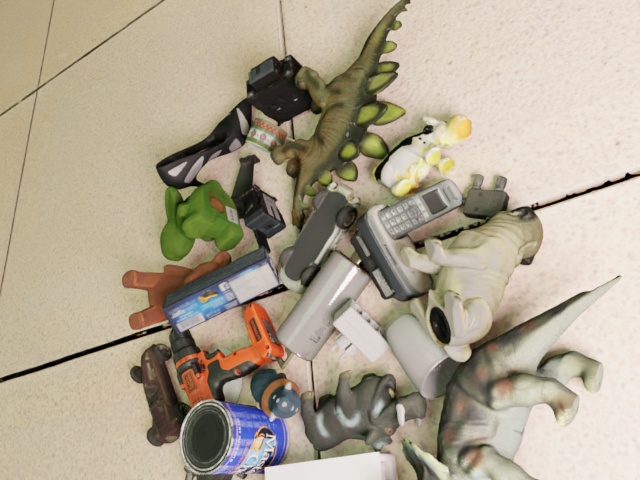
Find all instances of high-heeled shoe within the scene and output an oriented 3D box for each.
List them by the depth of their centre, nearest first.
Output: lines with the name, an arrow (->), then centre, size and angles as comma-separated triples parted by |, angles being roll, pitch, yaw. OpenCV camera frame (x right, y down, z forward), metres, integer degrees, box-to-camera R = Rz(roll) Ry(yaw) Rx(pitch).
high-heeled shoe -> -0.240, -0.211, 1.114 | 0.086, 0.145, 0.248 | 22, 85, 37

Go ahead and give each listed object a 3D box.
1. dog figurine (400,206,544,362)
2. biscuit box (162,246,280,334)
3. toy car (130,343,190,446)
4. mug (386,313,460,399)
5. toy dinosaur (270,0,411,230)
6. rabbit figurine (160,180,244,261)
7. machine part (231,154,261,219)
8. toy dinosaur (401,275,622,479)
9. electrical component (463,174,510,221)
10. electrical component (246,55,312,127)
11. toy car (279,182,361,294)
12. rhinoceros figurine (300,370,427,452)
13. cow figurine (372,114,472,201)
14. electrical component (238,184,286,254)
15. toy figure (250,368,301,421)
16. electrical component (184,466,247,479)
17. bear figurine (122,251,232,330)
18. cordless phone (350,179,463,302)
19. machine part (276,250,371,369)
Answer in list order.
dog figurine -> 0.223, 0.052, 0.699 | 0.121, 0.191, 0.172 | -178, 77, -72
biscuit box -> -0.172, 0.088, 0.938 | 0.203, 0.059, 0.063 | -26, 23, 2
toy car -> -0.305, 0.284, 1.008 | 0.089, 0.053, 0.202 | -43, 54, 16
mug -> 0.148, 0.143, 0.742 | 0.109, 0.080, 0.107 | -50, 45, 4
toy dinosaur -> 0.050, -0.237, 0.960 | 0.199, 0.105, 0.471 | 20, 92, 31
rabbit figurine -> -0.256, -0.034, 1.041 | 0.170, 0.121, 0.159 | -35, 61, 25
machine part -> -0.152, -0.104, 1.078 | 0.084, 0.039, 0.139 | -2, 71, 39
toy dinosaur -> 0.209, 0.209, 0.654 | 0.192, 0.131, 0.404 | 18, 75, 37
electrical component -> 0.243, -0.052, 0.795 | 0.063, 0.021, 0.094 | 9, 77, 37
electrical component -> -0.077, -0.293, 1.046 | 0.115, 0.134, 0.058 | -25, 58, 26
toy car -> -0.002, -0.003, 0.907 | 0.074, 0.056, 0.201 | 37, 102, 30
rhinoceros figurine -> 0.057, 0.244, 0.763 | 0.190, 0.073, 0.112 | -25, 57, 24
cow figurine -> 0.163, -0.140, 0.862 | 0.167, 0.068, 0.098 | -48, 46, 7
electrical component -> -0.104, -0.036, 0.992 | 0.048, 0.074, 0.119 | -34, 51, 19
toy figure -> -0.064, 0.230, 0.806 | 0.154, 0.058, 0.064 | -178, 93, -68
electrical component -> -0.175, 0.387, 0.878 | 0.102, 0.045, 0.078 | 22, 85, 38
bear figurine -> -0.258, 0.094, 1.012 | 0.196, 0.132, 0.120 | -16, 81, 34
cordless phone -> 0.152, -0.002, 0.800 | 0.184, 0.088, 0.146 | -27, 81, -17
machine part -> 0.006, 0.104, 0.855 | 0.079, 0.079, 0.243 | 38, 92, 39
